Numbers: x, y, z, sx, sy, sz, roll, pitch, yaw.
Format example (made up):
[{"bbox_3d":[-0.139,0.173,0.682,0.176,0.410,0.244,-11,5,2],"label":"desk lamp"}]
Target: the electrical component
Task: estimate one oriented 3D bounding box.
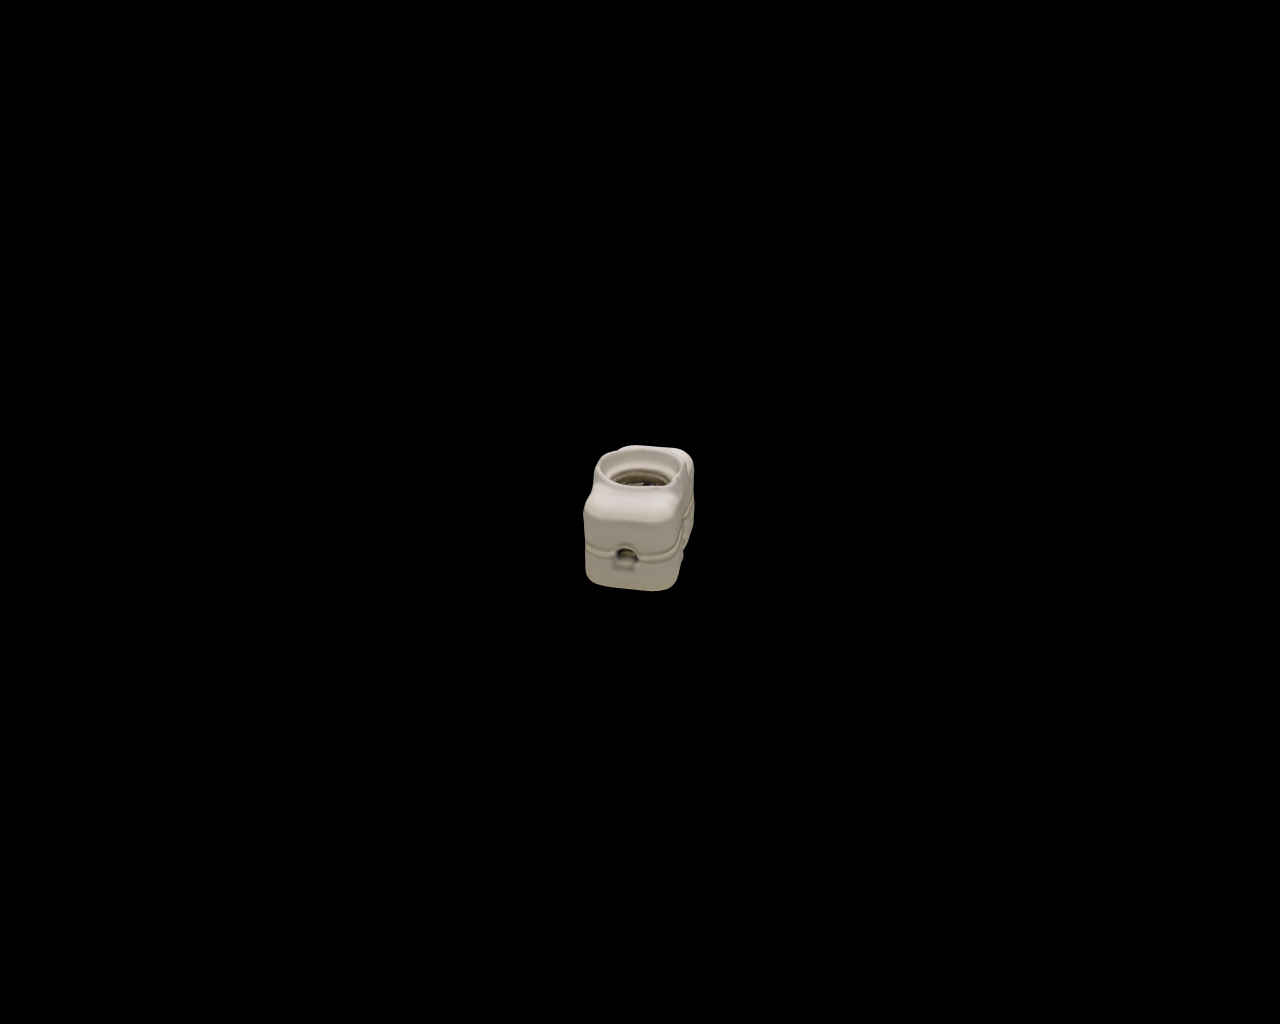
[{"bbox_3d":[0.001,-0.003,0.650,0.054,0.059,0.095,5,29,10],"label":"electrical component"}]
